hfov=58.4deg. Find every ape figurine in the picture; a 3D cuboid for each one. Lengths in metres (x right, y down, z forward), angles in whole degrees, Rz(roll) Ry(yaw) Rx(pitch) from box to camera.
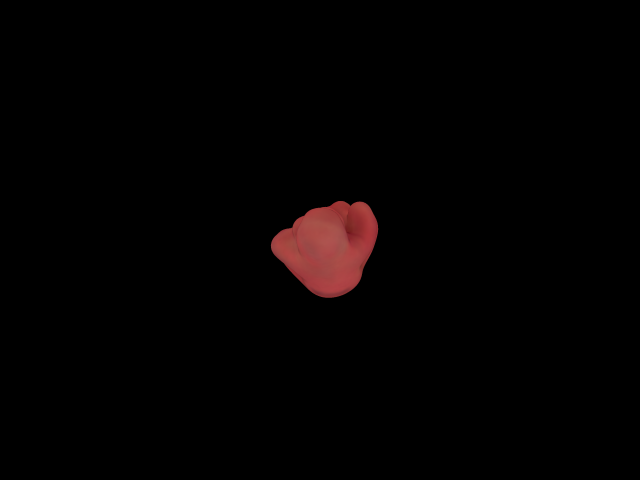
[{"bbox_3d":[0.004,0.001,0.400,0.078,0.092,0.076,0,82,0],"label":"ape figurine"}]
